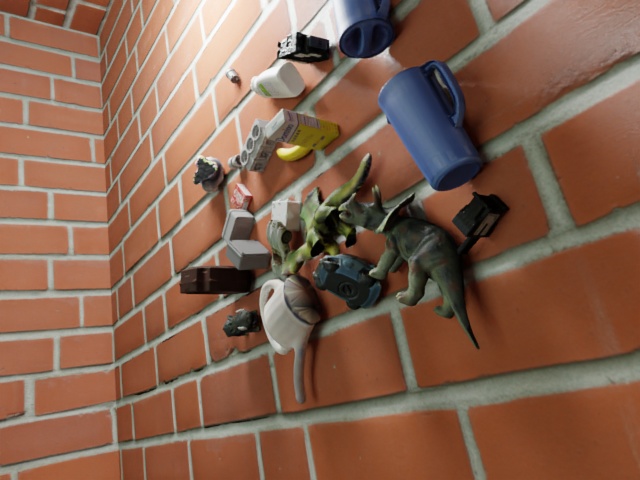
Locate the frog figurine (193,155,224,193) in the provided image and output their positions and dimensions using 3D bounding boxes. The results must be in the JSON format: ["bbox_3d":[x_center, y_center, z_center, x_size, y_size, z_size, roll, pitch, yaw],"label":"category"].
[{"bbox_3d":[-0.415,-0.241,1.941,0.158,0.123,0.139,94,161,-79],"label":"frog figurine"}]

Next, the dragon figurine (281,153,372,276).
[{"bbox_3d":[0.004,-0.068,1.351,0.406,0.121,0.246,-64,33,13],"label":"dragon figurine"}]

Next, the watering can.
[{"bbox_3d":[-0.070,0.245,1.409,0.220,0.104,0.354,-52,53,37],"label":"watering can"}]
